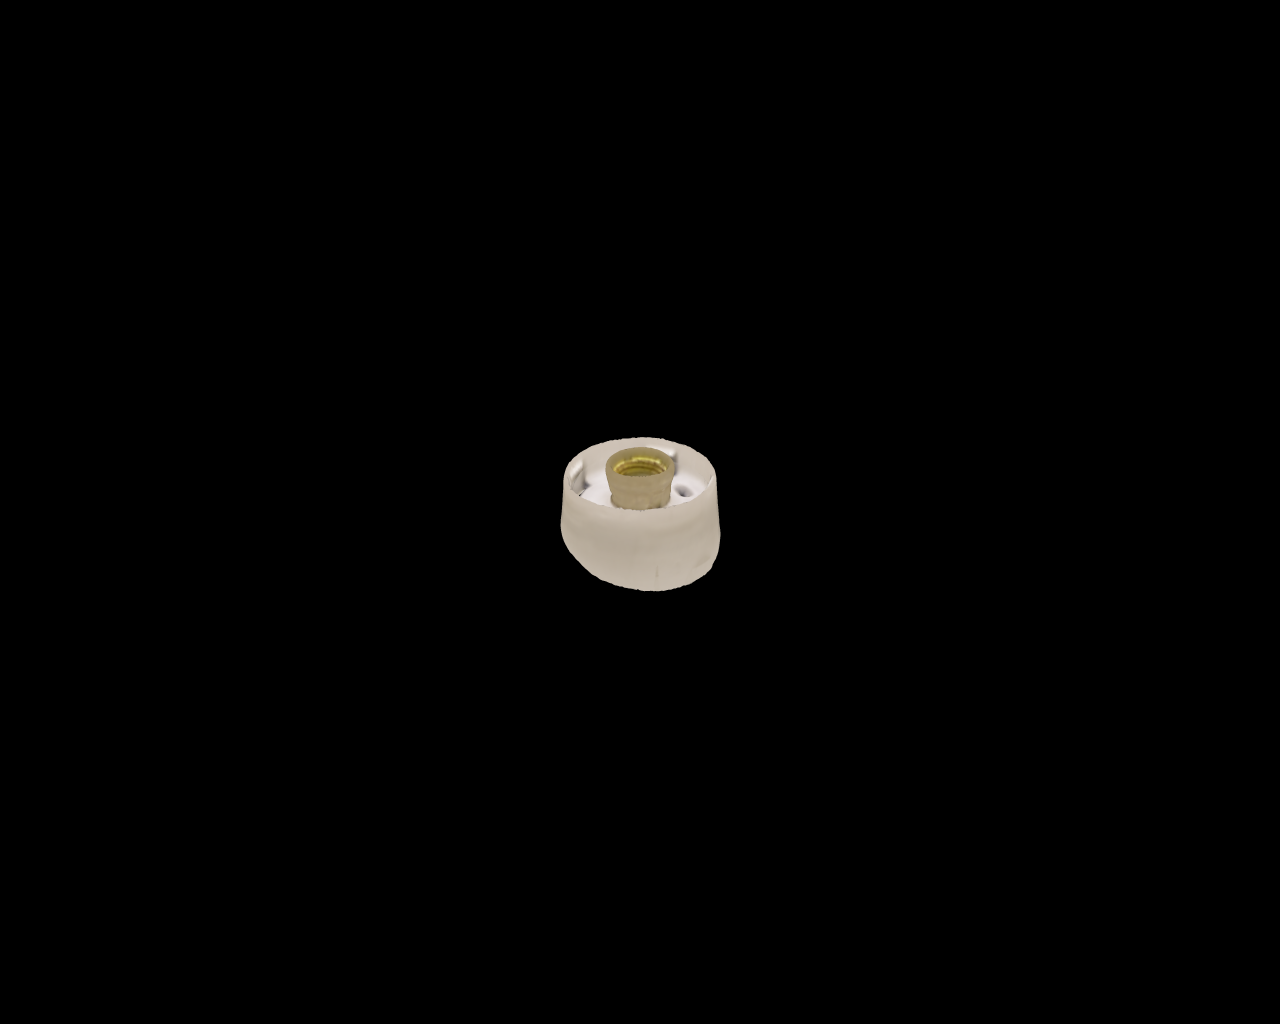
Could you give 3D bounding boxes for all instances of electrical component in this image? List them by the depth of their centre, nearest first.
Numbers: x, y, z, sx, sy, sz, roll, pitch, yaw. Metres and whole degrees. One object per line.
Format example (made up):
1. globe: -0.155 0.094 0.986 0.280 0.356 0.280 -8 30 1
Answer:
1. electrical component: 0.001 -0.003 0.650 0.099 0.064 0.099 0 31 0
